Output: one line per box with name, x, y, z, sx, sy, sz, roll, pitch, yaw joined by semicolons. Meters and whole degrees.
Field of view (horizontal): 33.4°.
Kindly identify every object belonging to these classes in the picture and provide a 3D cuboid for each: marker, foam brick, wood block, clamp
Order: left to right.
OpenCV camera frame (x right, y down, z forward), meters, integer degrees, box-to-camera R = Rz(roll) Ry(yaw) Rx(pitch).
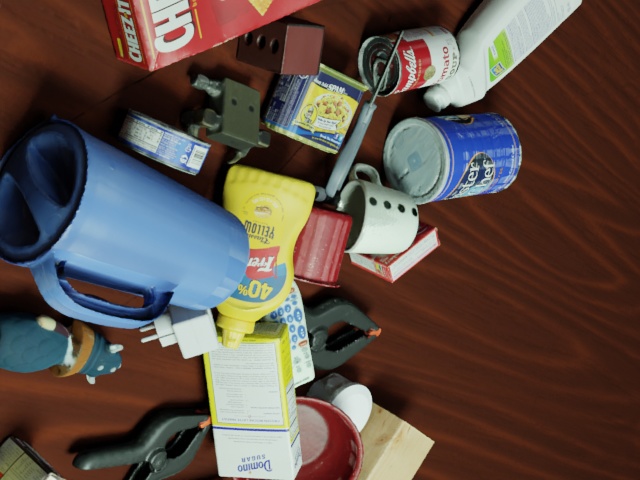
clamp;-0.192;0.233;1.166;0.171;0.039;0.120;-44;138;-28
foam brick;-0.040;-0.200;1.081;0.051;0.078;0.053;-6;111;-40
marker;-0.019;-0.057;1.208;0.120;0.020;0.020;12;100;-45
clamp;-0.017;0.124;1.281;0.209;0.036;0.165;6;106;-40
wood block;0.045;0.319;1.391;0.090;0.090;0.206;40;79;-46

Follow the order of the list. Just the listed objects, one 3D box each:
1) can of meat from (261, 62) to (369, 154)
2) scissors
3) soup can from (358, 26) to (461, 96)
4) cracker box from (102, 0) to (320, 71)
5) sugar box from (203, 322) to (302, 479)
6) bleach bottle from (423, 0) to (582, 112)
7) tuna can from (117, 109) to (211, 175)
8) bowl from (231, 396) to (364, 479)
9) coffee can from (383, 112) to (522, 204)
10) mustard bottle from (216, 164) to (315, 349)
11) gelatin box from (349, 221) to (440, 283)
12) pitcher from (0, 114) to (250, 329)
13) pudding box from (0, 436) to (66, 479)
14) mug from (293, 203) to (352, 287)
can of meat;-0.007;-0.146;1.152;0.101;0.058;0.084;17;98;-46
scissors;0.045;-0.127;1.170;0.096;0.016;0.202;-63;177;-52
soup can;0.103;-0.206;1.219;0.102;0.069;0.068;-18;120;-38
cracker box;-0.102;-0.272;0.993;0.213;0.072;0.164;-30;126;-29
sugar box;-0.075;0.180;1.194;0.048;0.093;0.176;-55;143;-65
bleach bottle;0.216;-0.254;1.309;0.250;0.068;0.102;-44;132;-16
tuna can;-0.150;-0.094;1.021;0.086;0.086;0.034;20;96;-46
bowl;-0.030;0.248;1.283;0.162;0.055;0.162;-2;110;-5
coffee can;0.162;-0.101;1.297;0.140;0.103;0.103;-9;115;-41
mustard bottle;-0.073;0.021;1.131;0.096;0.058;0.191;14;92;-2
gelatin box;0.090;0.006;1.300;0.089;0.073;0.030;-37;130;-25
pitcher;-0.178;-0.002;1.001;0.242;0.145;0.149;26;92;-49
pudding box;-0.305;0.258;1.033;0.113;0.090;0.039;-53;135;-12
mug;-0.008;0.001;1.204;0.117;0.093;0.081;2;103;-70
